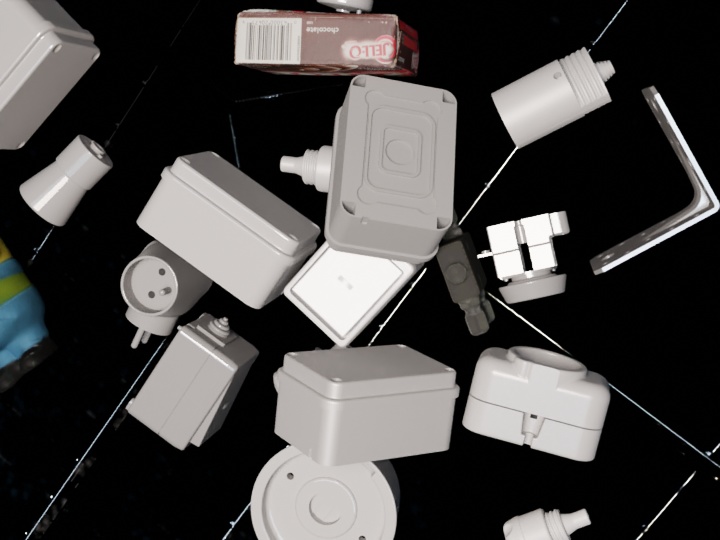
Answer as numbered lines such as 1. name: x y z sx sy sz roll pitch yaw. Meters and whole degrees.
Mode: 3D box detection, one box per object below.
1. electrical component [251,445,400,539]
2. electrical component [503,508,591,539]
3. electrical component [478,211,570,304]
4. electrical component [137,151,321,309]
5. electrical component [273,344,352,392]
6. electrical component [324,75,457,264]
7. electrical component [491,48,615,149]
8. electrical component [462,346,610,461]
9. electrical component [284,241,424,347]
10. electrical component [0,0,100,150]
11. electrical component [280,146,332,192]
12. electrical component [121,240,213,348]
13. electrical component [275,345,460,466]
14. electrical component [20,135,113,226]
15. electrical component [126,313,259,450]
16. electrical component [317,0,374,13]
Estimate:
1. electrical component: -0.021 0.171 0.804 0.108 0.060 0.108 2 98 11
2. electrical component: 0.138 0.191 0.788 0.061 0.035 0.035 -23 92 11
3. electrical component: 0.118 -0.007 0.760 0.066 0.048 0.055 -13 87 12
4. electrical component: -0.093 -0.032 0.782 0.113 0.078 0.057 35 106 5
5. electrical component: -0.030 0.078 0.802 0.062 0.048 0.048 -43 88 7
6. electrical component: 0.021 -0.067 0.732 0.078 0.057 0.113 9 64 -9
7. electrical component: 0.137 -0.121 0.742 0.081 0.043 0.043 -26 92 13
8. electrical component: 0.127 0.091 0.766 0.095 0.054 0.059 14 100 9
9. electrical component: 0.000 0.000 0.776 0.062 0.061 0.096 43 103 3
10. electrical component: -0.259 -0.147 0.800 0.057 0.078 0.113 46 103 6
11. electrical component: -0.028 -0.074 0.786 0.061 0.035 0.035 8 99 13
12. electrical component: -0.150 0.022 0.801 0.044 0.077 0.079 28 102 7
13. electrical component: 0.005 0.092 0.755 0.113 0.078 0.057 -1 104 -34
14. electrical component: -0.222 -0.071 0.822 0.065 0.044 0.044 -44 88 8
15. electrical component: -0.118 0.080 0.810 0.061 0.062 0.096 35 103 5
16. electrical component: -0.006 -0.217 0.759 0.040 0.040 0.078 12 100 10
